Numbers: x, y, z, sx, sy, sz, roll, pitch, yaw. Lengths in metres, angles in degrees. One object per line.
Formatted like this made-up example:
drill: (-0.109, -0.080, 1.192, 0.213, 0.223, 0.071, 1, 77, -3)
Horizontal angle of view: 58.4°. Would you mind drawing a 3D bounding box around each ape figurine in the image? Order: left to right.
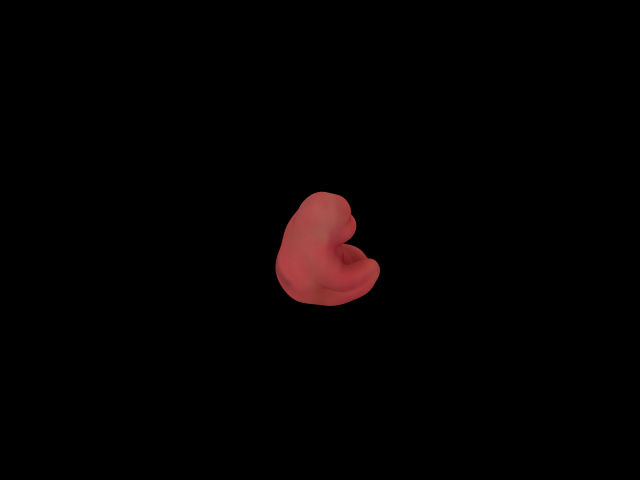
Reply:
ape figurine: (0.004, 0.001, 0.400, 0.076, 0.092, 0.077, -18, 61, -10)
